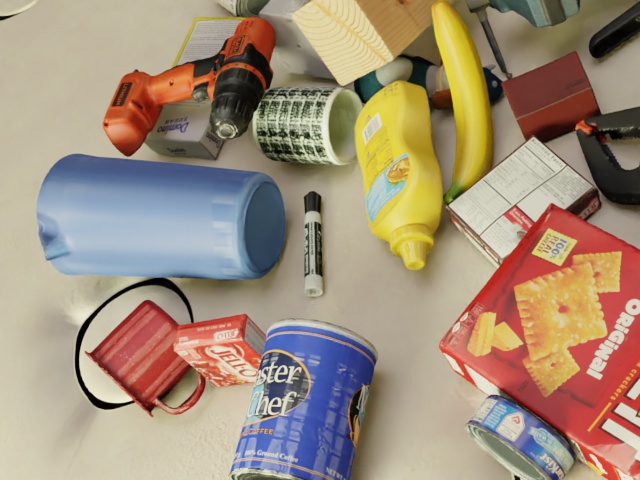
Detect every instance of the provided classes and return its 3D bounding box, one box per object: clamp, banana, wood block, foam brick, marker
[{"bbox_3d":[0.309,-0.070,0.927,0.165,0.036,0.210,-54,40,12],"label":"clamp"},{"bbox_3d":[0.140,-0.132,1.034,0.037,0.069,0.198,-6,86,32],"label":"banana"},{"bbox_3d":[0.353,-0.227,1.031,0.120,0.039,0.171,31,80,28],"label":"clamp"},{"bbox_3d":[0.080,-0.261,1.101,0.090,0.091,0.205,-18,23,53],"label":"wood block"},{"bbox_3d":[0.224,-0.134,1.027,0.078,0.051,0.053,-21,53,14],"label":"foam brick"},{"bbox_3d":[-0.007,0.001,1.080,0.020,0.020,0.121,-14,54,19],"label":"marker"}]

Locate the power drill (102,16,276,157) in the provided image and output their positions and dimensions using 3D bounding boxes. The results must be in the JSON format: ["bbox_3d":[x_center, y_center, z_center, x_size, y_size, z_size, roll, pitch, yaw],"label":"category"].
[{"bbox_3d":[-0.139,-0.151,1.140,0.188,0.057,0.184,-15,37,24],"label":"power drill"}]

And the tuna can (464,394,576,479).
[{"bbox_3d":[0.159,0.161,0.845,0.086,0.086,0.033,29,74,38],"label":"tuna can"}]

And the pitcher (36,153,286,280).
[{"bbox_3d":[-0.158,-0.026,1.118,0.243,0.144,0.149,4,75,25],"label":"pitcher"}]

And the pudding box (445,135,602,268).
[{"bbox_3d":[0.187,-0.031,0.987,0.113,0.039,0.090,-38,51,-3],"label":"pudding box"}]

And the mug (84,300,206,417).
[{"bbox_3d":[-0.161,0.120,1.043,0.117,0.093,0.081,39,77,22],"label":"mug"}]

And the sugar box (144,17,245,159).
[{"bbox_3d":[-0.134,-0.180,1.250,0.093,0.048,0.176,8,67,32],"label":"sugar box"}]

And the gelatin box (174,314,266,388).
[{"bbox_3d":[-0.084,0.106,1.005,0.073,0.089,0.030,-10,55,22],"label":"gelatin box"}]

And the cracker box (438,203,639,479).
[{"bbox_3d":[0.228,0.087,0.866,0.214,0.072,0.164,34,79,38],"label":"cracker box"}]

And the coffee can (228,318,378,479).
[{"bbox_3d":[-0.013,0.153,0.929,0.103,0.102,0.140,0,60,27],"label":"coffee can"}]

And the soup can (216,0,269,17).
[{"bbox_3d":[-0.097,-0.311,1.300,0.068,0.068,0.102,-42,50,-3],"label":"soup can"}]

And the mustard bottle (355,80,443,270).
[{"bbox_3d":[0.079,-0.055,1.033,0.096,0.058,0.191,-47,38,44],"label":"mustard bottle"}]
